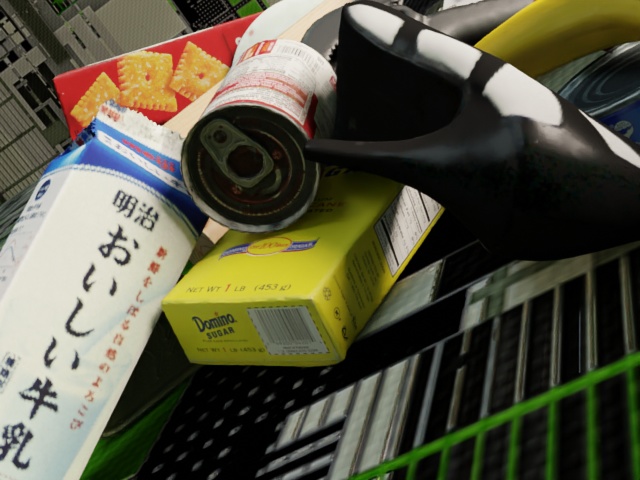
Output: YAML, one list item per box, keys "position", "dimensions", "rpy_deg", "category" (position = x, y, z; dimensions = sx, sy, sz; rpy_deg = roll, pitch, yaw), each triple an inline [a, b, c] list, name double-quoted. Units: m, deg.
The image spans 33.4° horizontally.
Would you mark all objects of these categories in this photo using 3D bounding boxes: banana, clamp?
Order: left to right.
- position: [0.060, -0.128, 0.670]
  dimensions: [0.210, 0.165, 0.036]
  rpy_deg: [-54, -23, -18]
  category: "clamp"
- position: [0.121, -0.096, 0.482]
  dimensions: [0.069, 0.037, 0.198]
  rpy_deg: [-40, 15, -12]
  category: "banana"

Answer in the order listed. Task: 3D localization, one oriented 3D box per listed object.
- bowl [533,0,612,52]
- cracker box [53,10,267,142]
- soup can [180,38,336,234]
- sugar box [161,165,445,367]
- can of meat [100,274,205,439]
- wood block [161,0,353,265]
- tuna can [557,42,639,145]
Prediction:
- position: [0.196, -0.144, 0.567]
  dimensions: [0.162, 0.055, 0.162]
  rpy_deg: [-34, 15, 10]
  category: "bowl"
- position: [-0.098, -0.144, 0.930]
  dimensions: [0.214, 0.072, 0.164]
  rpy_deg: [-14, 9, 12]
  category: "cracker box"
- position: [-0.027, -0.057, 0.548]
  dimensions: [0.069, 0.068, 0.102]
  rpy_deg: [-30, 20, 22]
  category: "soup can"
- position: [0.005, -0.006, 0.556]
  dimensions: [0.093, 0.048, 0.176]
  rpy_deg: [-4, 34, 34]
  category: "sugar box"
- position: [-0.113, 0.062, 0.629]
  dimensions: [0.102, 0.057, 0.084]
  rpy_deg: [-38, 13, -11]
  category: "can of meat"
- position: [-0.019, -0.073, 0.720]
  dimensions: [0.206, 0.091, 0.090]
  rpy_deg: [-41, -11, -17]
  category: "wood block"
- position: [0.144, -0.063, 0.475]
  dimensions: [0.086, 0.033, 0.086]
  rpy_deg: [-34, 15, 10]
  category: "tuna can"
